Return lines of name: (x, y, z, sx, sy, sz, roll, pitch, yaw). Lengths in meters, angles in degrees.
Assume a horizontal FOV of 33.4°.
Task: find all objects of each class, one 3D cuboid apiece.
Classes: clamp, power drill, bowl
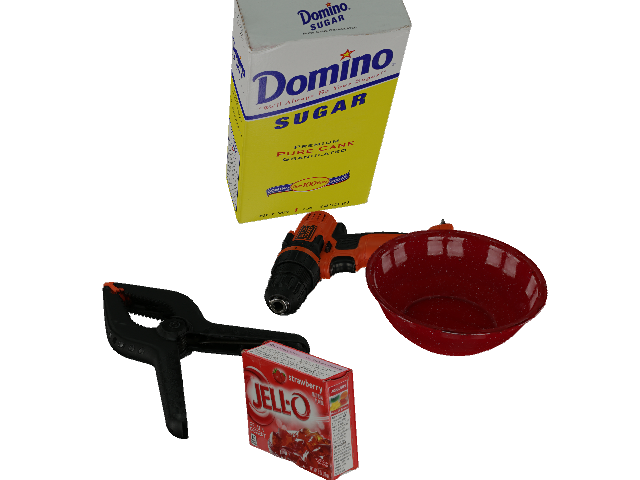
clamp: (-0.125, 0.091, 1.003, 0.164, 0.036, 0.210, -23, 42, -35)
power drill: (0.044, 0.027, 1.142, 0.188, 0.057, 0.184, 4, 31, 14)
bowl: (0.119, 0.054, 0.959, 0.162, 0.055, 0.162, 2, 33, -2)

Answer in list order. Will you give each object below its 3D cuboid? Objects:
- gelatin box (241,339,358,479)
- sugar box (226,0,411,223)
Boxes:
gelatin box: (-0.016, 0.115, 0.732, 0.030, 0.073, 0.089, -18, 21, -40)
sugar box: (-0.007, -0.079, 0.645, 0.093, 0.048, 0.176, -10, -27, -12)
